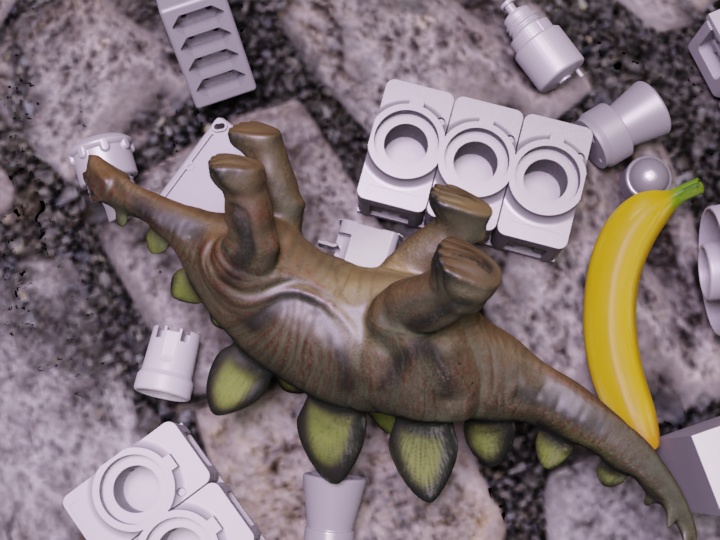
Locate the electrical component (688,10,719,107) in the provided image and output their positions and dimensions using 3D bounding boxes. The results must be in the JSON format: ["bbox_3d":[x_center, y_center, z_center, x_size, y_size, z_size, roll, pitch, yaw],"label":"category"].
[{"bbox_3d":[0.316,-0.125,0.778,0.089,0.061,0.150,-24,80,-4],"label":"electrical component"}]

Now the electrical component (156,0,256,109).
[{"bbox_3d":[-0.116,-0.177,0.791,0.047,0.083,0.075,-19,41,-3],"label":"electrical component"}]

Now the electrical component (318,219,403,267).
[{"bbox_3d":[0.000,0.000,0.768,0.081,0.042,0.063,16,78,3],"label":"electrical component"}]

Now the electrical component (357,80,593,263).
[{"bbox_3d":[0.081,-0.071,0.770,0.150,0.061,0.089,15,80,3],"label":"electrical component"}]

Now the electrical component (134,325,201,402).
[{"bbox_3d":[-0.134,0.066,0.758,0.040,0.040,0.046,11,73,3],"label":"electrical component"}]

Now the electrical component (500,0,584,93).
[{"bbox_3d":[0.132,-0.168,0.799,0.040,0.040,0.078,-34,81,-6],"label":"electrical component"}]

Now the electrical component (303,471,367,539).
[{"bbox_3d":[-0.020,0.173,0.736,0.044,0.044,0.065,5,85,1],"label":"electrical component"}]

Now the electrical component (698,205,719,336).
[{"bbox_3d":[0.269,-0.002,0.739,0.064,0.099,0.099,-5,79,6],"label":"electrical component"}]

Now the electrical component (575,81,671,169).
[{"bbox_3d":[0.191,-0.105,0.784,0.055,0.045,0.045,-31,81,-5],"label":"electrical component"}]

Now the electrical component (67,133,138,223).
[{"bbox_3d":[-0.182,-0.066,0.781,0.048,0.048,0.062,-17,87,-3],"label":"electrical component"}]

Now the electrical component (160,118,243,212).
[{"bbox_3d":[-0.099,-0.050,0.772,0.062,0.061,0.096,37,90,7],"label":"electrical component"}]

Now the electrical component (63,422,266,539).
[{"bbox_3d":[-0.117,0.188,0.723,0.089,0.061,0.150,-36,81,-6],"label":"electrical component"}]
